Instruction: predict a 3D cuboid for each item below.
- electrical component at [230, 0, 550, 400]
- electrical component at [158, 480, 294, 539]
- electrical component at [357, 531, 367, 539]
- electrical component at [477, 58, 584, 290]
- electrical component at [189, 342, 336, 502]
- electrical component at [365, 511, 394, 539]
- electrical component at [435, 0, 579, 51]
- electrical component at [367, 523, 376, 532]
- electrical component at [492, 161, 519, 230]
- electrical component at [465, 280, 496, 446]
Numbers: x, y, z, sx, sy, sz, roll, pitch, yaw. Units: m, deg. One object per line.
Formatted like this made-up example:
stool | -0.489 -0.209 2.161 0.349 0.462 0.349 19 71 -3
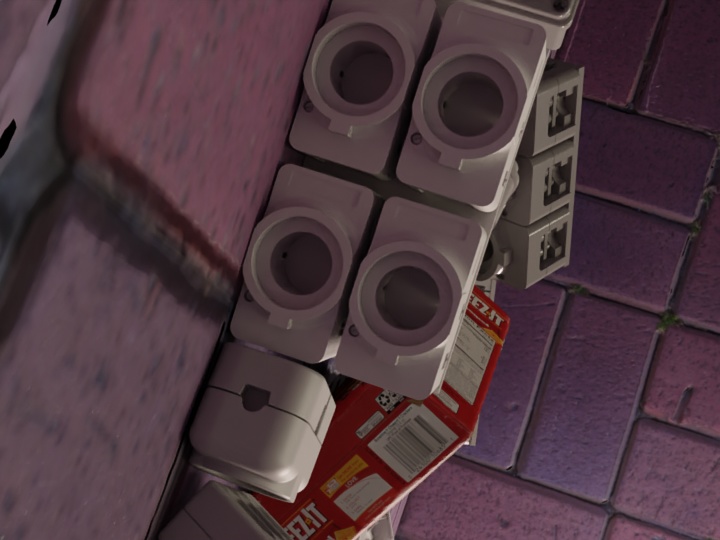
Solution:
electrical component | 0.015 -0.041 0.536 0.060 0.105 0.186 3 105 -81
electrical component | -0.077 0.153 0.544 0.076 0.047 0.065 -46 159 -5
electrical component | -0.023 0.203 0.921 0.078 0.063 0.121 -48 154 -69
electrical component | 0.097 -0.072 0.750 0.062 0.089 0.150 -27 128 -38
electrical component | -0.050 0.081 0.550 0.095 0.054 0.059 80 29 -72
electrical component | -0.010 0.260 1.079 0.042 0.081 0.063 -102 172 -57
electrical component | 0.088 -0.203 0.648 0.056 0.109 0.108 61 47 -81
electrical component | -0.003 0.191 1.009 0.099 0.064 0.099 18 90 -81
electrical component | 0.044 -0.041 0.709 0.113 0.078 0.057 -52 -173 49
electrical component | 0.072 0.066 1.026 0.105 0.060 0.186 174 -75 -69
